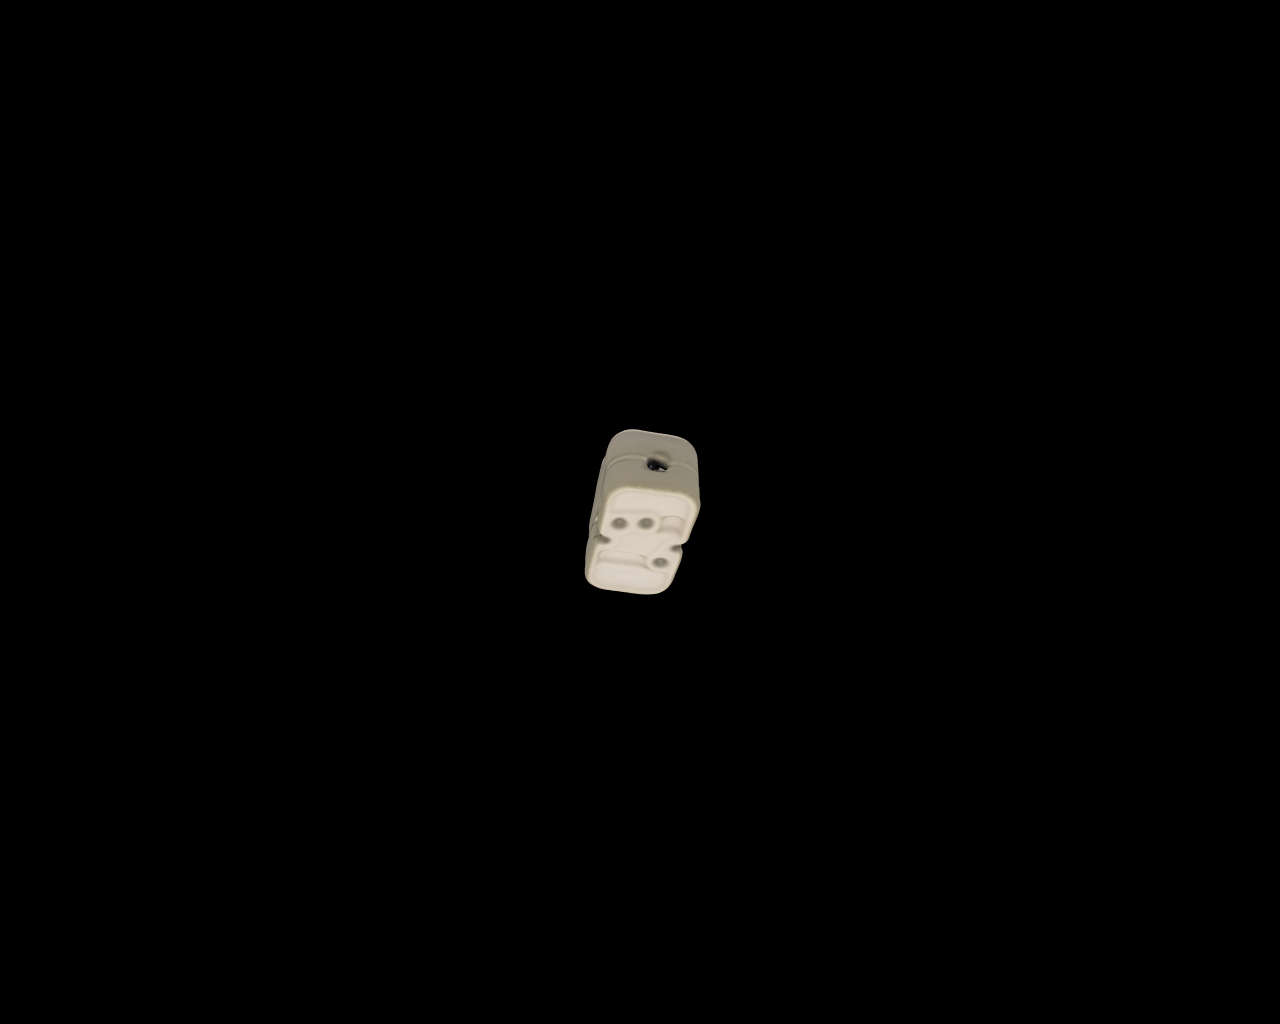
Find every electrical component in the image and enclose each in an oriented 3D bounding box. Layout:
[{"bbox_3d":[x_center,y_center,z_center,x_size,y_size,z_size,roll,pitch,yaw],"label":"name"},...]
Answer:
[{"bbox_3d":[0.001,-0.003,0.650,0.054,0.059,0.095,8,-43,-8],"label":"electrical component"}]
